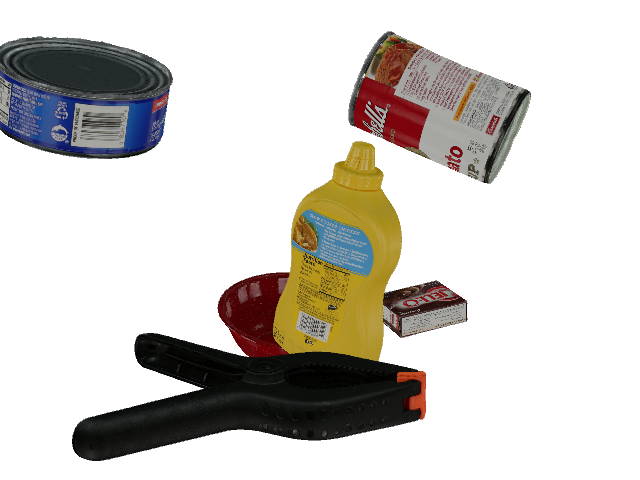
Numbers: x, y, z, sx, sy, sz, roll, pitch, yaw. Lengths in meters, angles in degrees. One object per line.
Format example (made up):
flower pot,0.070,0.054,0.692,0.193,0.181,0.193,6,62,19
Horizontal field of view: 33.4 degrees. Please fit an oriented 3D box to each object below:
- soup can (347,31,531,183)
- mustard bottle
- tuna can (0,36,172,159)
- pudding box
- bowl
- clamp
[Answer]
soup can,0.079,-0.087,0.704,0.102,0.068,0.068,25,6,13
mustard bottle,0.018,0.011,0.890,0.096,0.192,0.058,23,24,31
tuna can,-0.118,-0.071,0.526,0.086,0.034,0.086,10,25,-5
pudding box,0.146,0.100,1.564,0.113,0.039,0.090,-14,22,-19
bowl,-0.028,0.094,1.123,0.162,0.055,0.162,3,26,-2
clamp,-0.040,0.093,0.680,0.210,0.036,0.164,-2,16,-3
